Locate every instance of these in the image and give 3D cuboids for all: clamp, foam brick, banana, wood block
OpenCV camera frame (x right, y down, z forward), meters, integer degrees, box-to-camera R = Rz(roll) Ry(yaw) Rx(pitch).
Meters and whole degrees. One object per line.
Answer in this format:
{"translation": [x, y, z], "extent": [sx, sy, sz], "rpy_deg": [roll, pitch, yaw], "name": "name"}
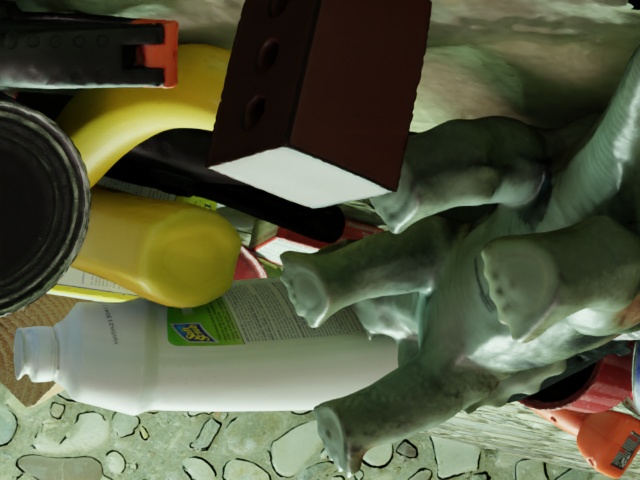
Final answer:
{"translation": [-0.073, -0.042, 0.612], "extent": [0.210, 0.036, 0.164], "rpy_deg": [13, 168, 6], "name": "clamp"}
{"translation": [0.000, -0.057, 0.388], "extent": [0.051, 0.078, 0.053], "rpy_deg": [21, 163, -32], "name": "foam brick"}
{"translation": [-0.147, -0.079, 0.438], "extent": [0.172, 0.039, 0.120], "rpy_deg": [4, -158, 16], "name": "clamp"}
{"translation": [-0.080, -0.053, 0.500], "extent": [0.198, 0.069, 0.037], "rpy_deg": [-2, -179, 43], "name": "banana"}
{"translation": [-0.209, 0.063, 0.893], "extent": [0.090, 0.091, 0.206], "rpy_deg": [46, -177, 1], "name": "wood block"}

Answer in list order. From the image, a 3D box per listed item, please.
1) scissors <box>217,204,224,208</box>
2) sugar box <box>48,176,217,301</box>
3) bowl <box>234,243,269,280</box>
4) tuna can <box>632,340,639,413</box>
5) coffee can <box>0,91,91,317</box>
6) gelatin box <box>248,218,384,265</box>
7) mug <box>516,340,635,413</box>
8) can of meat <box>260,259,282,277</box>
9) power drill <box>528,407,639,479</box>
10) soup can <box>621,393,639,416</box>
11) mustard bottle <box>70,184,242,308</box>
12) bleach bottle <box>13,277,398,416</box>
{"translation": [-0.094, -0.017, 0.781], "extent": [0.202, 0.016, 0.096], "rpy_deg": [4, 163, 37], "name": "scissors"}
{"translation": [-0.159, -0.007, 0.716], "extent": [0.176, 0.093, 0.048], "rpy_deg": [7, 172, 26], "name": "sugar box"}
{"translation": [-0.122, 0.026, 0.792], "extent": [0.162, 0.055, 0.162], "rpy_deg": [19, 156, 9], "name": "bowl"}
{"translation": [0.249, 0.085, 0.754], "extent": [0.034, 0.086, 0.086], "rpy_deg": [6, 166, 32], "name": "tuna can"}
{"translation": [-0.185, -0.033, 0.513], "extent": [0.102, 0.103, 0.140], "rpy_deg": [23, -176, -40], "name": "coffee can"}
{"translation": [-0.005, 0.001, 0.751], "extent": [0.073, 0.030, 0.089], "rpy_deg": [17, 166, -14], "name": "gelatin box"}
{"translation": [0.185, 0.084, 0.824], "extent": [0.117, 0.093, 0.081], "rpy_deg": [27, -175, 42], "name": "mug"}
{"translation": [-0.090, 0.036, 0.926], "extent": [0.084, 0.057, 0.102], "rpy_deg": [1, 164, 31], "name": "can of meat"}
{"translation": [0.190, 0.132, 0.950], "extent": [0.188, 0.057, 0.184], "rpy_deg": [35, -176, 34], "name": "power drill"}
{"translation": [0.281, 0.110, 0.876], "extent": [0.068, 0.068, 0.102], "rpy_deg": [10, 168, 9], "name": "soup can"}
{"translation": [-0.148, -0.012, 0.631], "extent": [0.192, 0.058, 0.096], "rpy_deg": [15, -176, 28], "name": "mustard bottle"}
{"translation": [-0.055, 0.060, 0.643], "extent": [0.250, 0.068, 0.103], "rpy_deg": [1, -152, -25], "name": "bleach bottle"}
